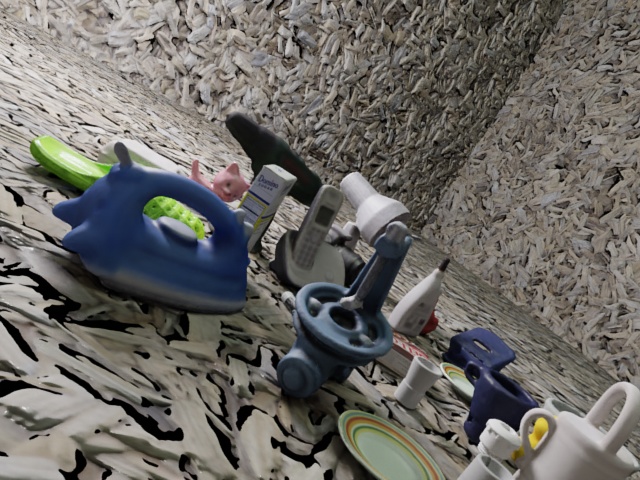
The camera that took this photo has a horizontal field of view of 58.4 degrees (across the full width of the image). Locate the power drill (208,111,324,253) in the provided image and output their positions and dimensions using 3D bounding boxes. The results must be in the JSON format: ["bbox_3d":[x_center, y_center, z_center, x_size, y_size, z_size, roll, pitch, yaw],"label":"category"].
[{"bbox_3d":[-0.112,-0.092,1.038,0.230,0.208,0.075,27,11,-28],"label":"power drill"}]

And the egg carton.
[{"bbox_3d":[-0.302,-0.115,0.982,0.150,0.069,0.107,30,10,-9],"label":"egg carton"}]

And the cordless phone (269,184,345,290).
[{"bbox_3d":[0.009,0.004,1.008,0.148,0.185,0.093,23,13,-43],"label":"cordless phone"}]

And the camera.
[{"bbox_3d":[0.027,0.026,1.200,0.136,0.101,0.144,36,11,23],"label":"camera"}]

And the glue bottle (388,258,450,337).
[{"bbox_3d":[0.207,0.109,1.128,0.078,0.173,0.037,24,12,-38],"label":"glue bottle"}]

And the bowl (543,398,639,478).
[{"bbox_3d":[0.430,0.343,0.948,0.167,0.074,0.167,31,10,-6],"label":"bowl"}]

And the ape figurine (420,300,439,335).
[{"bbox_3d":[0.220,0.149,1.210,0.077,0.092,0.076,37,11,29],"label":"ape figurine"}]

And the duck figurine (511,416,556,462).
[{"bbox_3d":[0.326,0.296,0.827,0.077,0.086,0.104,32,10,2],"label":"duck figurine"}]

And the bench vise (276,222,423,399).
[{"bbox_3d":[0.039,0.068,0.679,0.121,0.219,0.207,31,10,-2],"label":"bench vise"}]

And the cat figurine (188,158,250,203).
[{"bbox_3d":[-0.201,-0.108,1.110,0.128,0.117,0.067,30,10,-10],"label":"cat figurine"}]

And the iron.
[{"bbox_3d":[-0.161,-0.007,0.668,0.259,0.141,0.118,24,13,-40],"label":"iron"}]

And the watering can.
[{"bbox_3d":[0.341,0.265,0.714,0.173,0.194,0.101,30,10,-11],"label":"watering can"}]

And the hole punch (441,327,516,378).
[{"bbox_3d":[0.311,0.225,1.118,0.101,0.091,0.108,21,15,-48],"label":"hole punch"}]

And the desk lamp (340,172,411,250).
[{"bbox_3d":[0.078,-0.037,1.337,0.202,0.213,0.118,36,11,23],"label":"desk lamp"}]

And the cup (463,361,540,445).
[{"bbox_3d":[0.237,0.238,0.816,0.117,0.095,0.092,39,12,36],"label":"cup"}]
